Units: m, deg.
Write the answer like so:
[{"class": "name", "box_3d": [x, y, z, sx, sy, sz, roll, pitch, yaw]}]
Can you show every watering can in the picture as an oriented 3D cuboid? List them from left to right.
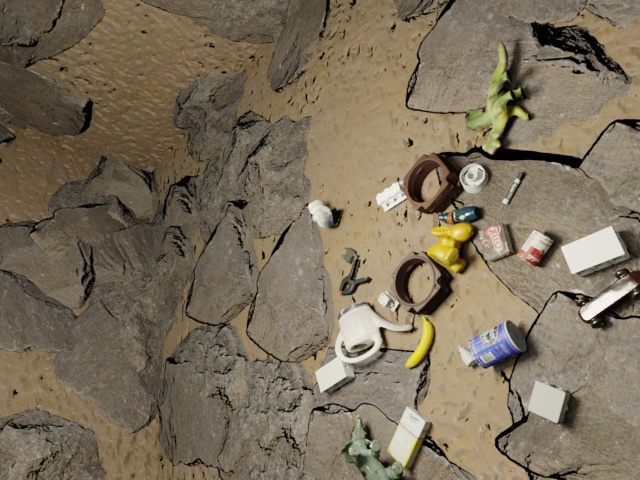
[{"class": "watering can", "box_3d": [0.190, 0.336, 1.998, 0.344, 0.229, 0.103, -34, -38, 23]}]

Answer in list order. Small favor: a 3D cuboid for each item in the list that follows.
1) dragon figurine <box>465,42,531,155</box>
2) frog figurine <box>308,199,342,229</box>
[{"class": "dragon figurine", "box_3d": [0.618, -0.494, 1.875, 0.121, 0.418, 0.239, 16, -31, -34]}, {"class": "frog figurine", "box_3d": [0.007, -0.118, 2.335, 0.160, 0.121, 0.139, 13, 24, 30]}]
